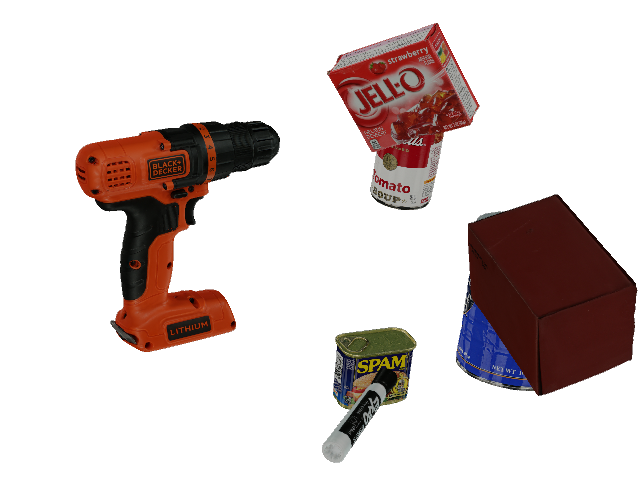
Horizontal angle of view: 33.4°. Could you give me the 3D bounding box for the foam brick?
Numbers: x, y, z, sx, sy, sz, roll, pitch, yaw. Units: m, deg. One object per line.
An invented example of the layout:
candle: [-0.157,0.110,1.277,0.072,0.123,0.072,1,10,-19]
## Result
foam brick: [0.110,0.025,0.516,0.051,0.053,0.078,-17,40,-9]

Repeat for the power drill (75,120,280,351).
power drill: [-0.116,-0.008,0.923,0.184,0.188,0.057,-12,21,-29]

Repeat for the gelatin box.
gelatin box: [0.060,-0.110,0.779,0.089,0.073,0.030,-12,31,35]

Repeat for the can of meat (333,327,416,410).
can of meat: [0.067,0.165,1.373,0.102,0.084,0.057,-5,26,-21]

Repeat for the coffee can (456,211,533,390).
coffee can: [0.186,0.054,0.991,0.103,0.140,0.103,6,17,-2]

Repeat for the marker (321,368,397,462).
marker: [0.034,0.135,0.848,0.020,0.020,0.121,0,23,27]

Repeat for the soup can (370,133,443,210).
soup can: [0.092,-0.092,1.137,0.068,0.102,0.068,6,29,-3]
